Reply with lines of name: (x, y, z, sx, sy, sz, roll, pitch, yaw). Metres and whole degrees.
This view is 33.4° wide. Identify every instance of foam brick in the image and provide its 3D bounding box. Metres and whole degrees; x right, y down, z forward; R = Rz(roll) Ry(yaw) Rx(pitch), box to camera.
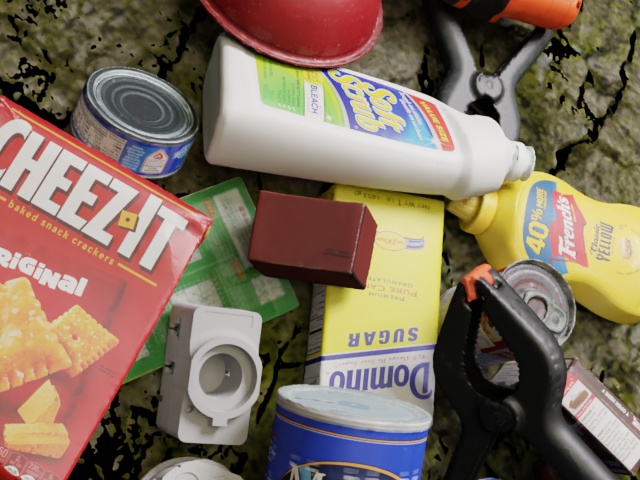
foam brick: (-0.005, 0.001, 0.753, 0.078, 0.051, 0.053, 8, 77, 14)

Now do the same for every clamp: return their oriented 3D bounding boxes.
clamp: (0.141, -0.126, 0.887, 0.120, 0.039, 0.171, 4, 78, -14)
clamp: (0.139, 0.120, 0.732, 0.036, 0.165, 0.210, -30, 115, -55)

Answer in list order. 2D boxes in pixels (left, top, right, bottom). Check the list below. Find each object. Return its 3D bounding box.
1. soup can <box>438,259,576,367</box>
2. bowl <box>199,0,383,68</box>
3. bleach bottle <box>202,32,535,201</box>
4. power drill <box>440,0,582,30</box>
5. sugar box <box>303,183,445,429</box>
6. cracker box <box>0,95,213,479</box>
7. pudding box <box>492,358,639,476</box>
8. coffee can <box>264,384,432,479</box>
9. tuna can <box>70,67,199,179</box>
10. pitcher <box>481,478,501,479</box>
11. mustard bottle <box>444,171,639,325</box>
soup can: (0.135, 0.058, 0.802, 0.068, 0.102, 0.068, 5, 75, -21)
bowl: (-0.015, -0.206, 0.786, 0.162, 0.055, 0.162, 14, 53, -19)
bleach bottle: (0.041, -0.084, 0.799, 0.250, 0.068, 0.102, 9, 46, -16)
power drill: (0.126, -0.270, 0.887, 0.184, 0.057, 0.187, 11, 63, -23)
sugar box: (0.041, 0.051, 0.798, 0.093, 0.048, 0.176, 9, 72, -17)
cracker box: (-0.190, 0.040, 0.681, 0.164, 0.072, 0.213, 31, 68, -8)
pudding box: (0.184, 0.131, 0.798, 0.090, 0.114, 0.039, 43, 71, -6)
coffee can: (0.011, 0.174, 0.698, 0.102, 0.103, 0.140, 9, 92, -20)
tuna can: (-0.129, -0.083, 0.748, 0.086, 0.034, 0.086, 21, 36, -16)
pitcher: (0.108, 0.256, 0.664, 0.149, 0.242, 0.145, -37, 63, 2)
mustard bottle: (0.187, -0.003, 0.863, 0.191, 0.058, 0.096, 19, 69, -16)
